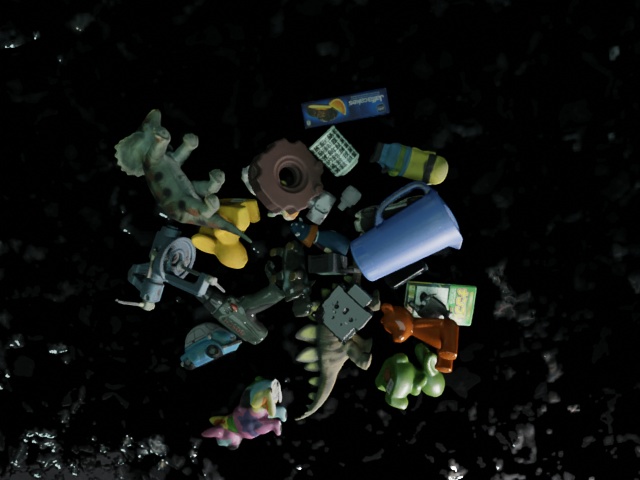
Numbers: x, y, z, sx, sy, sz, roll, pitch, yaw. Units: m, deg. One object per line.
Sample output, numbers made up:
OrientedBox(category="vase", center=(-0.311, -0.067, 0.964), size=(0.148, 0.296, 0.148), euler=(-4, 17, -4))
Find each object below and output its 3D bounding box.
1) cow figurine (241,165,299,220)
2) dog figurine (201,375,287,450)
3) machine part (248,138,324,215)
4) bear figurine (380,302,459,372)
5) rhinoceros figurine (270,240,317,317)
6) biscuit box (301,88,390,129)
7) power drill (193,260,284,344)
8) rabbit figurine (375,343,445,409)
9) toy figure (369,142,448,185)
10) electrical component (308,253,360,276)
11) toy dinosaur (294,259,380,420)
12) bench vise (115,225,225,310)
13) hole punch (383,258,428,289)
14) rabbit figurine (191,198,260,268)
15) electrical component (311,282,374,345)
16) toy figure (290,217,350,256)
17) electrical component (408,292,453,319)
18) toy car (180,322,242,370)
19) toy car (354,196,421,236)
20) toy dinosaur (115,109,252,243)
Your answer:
OrientedBox(category="cow figurine", center=(-0.126, -0.112, 1.304), size=(0.068, 0.098, 0.167), euler=(-43, 105, -31))
OrientedBox(category="dog figurine", center=(-0.209, 0.464, 1.436), size=(0.219, 0.108, 0.191), euler=(-11, 104, 7))
OrientedBox(category="machine part", center=(-0.076, -0.147, 1.247), size=(0.179, 0.056, 0.179), euler=(3, 84, -26))
OrientedBox(category="bear figurine", center=(0.237, 0.231, 1.320), size=(0.196, 0.132, 0.120), euler=(10, 144, 7))
OrientedBox(category="rhinoceros figurine", center=(-0.062, 0.094, 1.320), size=(0.073, 0.112, 0.190), euler=(-21, 67, 26))
OrientedBox(category="biscuit box", center=(0.059, -0.308, 1.260), size=(0.203, 0.059, 0.062), euler=(-10, 103, 4))
OrientedBox(category="power drill", center=(-0.187, 0.144, 1.369), size=(0.207, 0.086, 0.232), euler=(-39, 101, 6))
OrientedBox(category="rabbit figurine", center=(0.251, 0.352, 1.408), size=(0.170, 0.121, 0.159), euler=(13, 97, -20))
OrientedBox(category="toy figure", center=(0.212, -0.180, 1.272), size=(0.180, 0.089, 0.082), euler=(18, 112, -5))
OrientedBox(category="electrical component", center=(0.036, 0.059, 1.309), size=(0.119, 0.074, 0.047), euler=(-8, 77, 33))
OrientedBox(category="toy dinosaur", center=(0.039, 0.257, 1.382), size=(0.199, 0.105, 0.470), euler=(11, 95, 7))
OrientedBox(category="bench vise", center=(-0.357, 0.085, 1.314), size=(0.241, 0.128, 0.223), euler=(18, 79, 27))
OrientedBox(category="hole punch", center=(0.199, 0.054, 1.342), size=(0.142, 0.092, 0.116), euler=(-33, 70, 12))
OrientedBox(category="rabbit figurine", center=(-0.229, -0.010, 1.313), size=(0.162, 0.122, 0.173), euler=(-3, 111, 6))
OrientedBox(category="electrical component", center=(0.062, 0.167, 1.293), size=(0.115, 0.058, 0.134), euler=(40, 97, 2))
OrientedBox(category="toy figure", center=(-0.003, -0.004, 1.335), size=(0.154, 0.064, 0.057), euler=(19, 115, -4))
OrientedBox(category="electrical component", center=(0.286, 0.174, 1.364), size=(0.102, 0.045, 0.078), euler=(43, 102, -10))
OrientedBox(category="toy car", center=(-0.293, 0.266, 1.399), size=(0.162, 0.109, 0.103), euler=(-26, 79, 19))
OrientedBox(category="toy car", center=(0.184, -0.057, 1.322), size=(0.202, 0.056, 0.073), euler=(-13, 110, 6))
OrientedBox(category="toy dinosaur", center=(-0.329, -0.124, 1.236), size=(0.192, 0.131, 0.404), euler=(-33, 87, 38))
